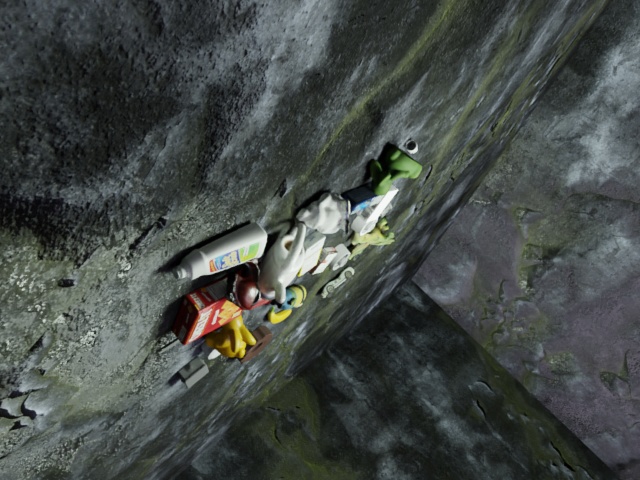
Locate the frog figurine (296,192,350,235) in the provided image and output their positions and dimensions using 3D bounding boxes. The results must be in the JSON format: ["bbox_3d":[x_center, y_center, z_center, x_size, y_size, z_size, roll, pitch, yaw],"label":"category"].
[{"bbox_3d":[0.005,-0.078,1.558,0.159,0.126,0.134,-3,138,-11],"label":"frog figurine"}]

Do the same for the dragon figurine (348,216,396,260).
[{"bbox_3d":[0.208,0.011,2.248,0.243,0.124,0.404,-28,160,1],"label":"dragon figurine"}]

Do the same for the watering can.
[{"bbox_3d":[-0.118,0.093,1.463,0.220,0.103,0.356,-53,-166,37],"label":"watering can"}]
